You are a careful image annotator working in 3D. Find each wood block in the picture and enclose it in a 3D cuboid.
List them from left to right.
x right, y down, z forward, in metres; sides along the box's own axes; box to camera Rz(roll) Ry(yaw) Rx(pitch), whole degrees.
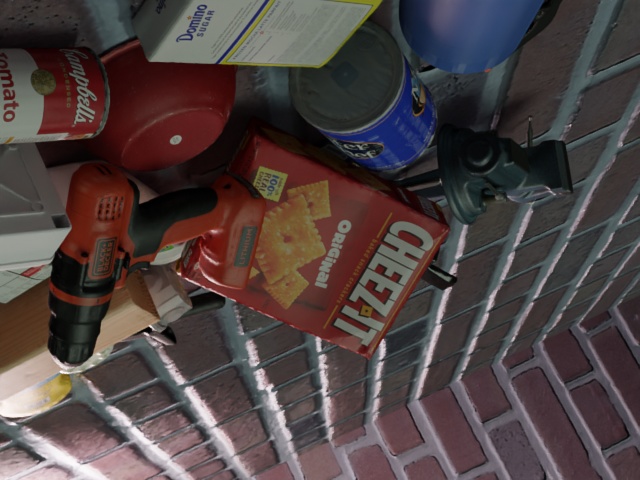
[{"bbox_3d":[-0.287,0.084,1.121,0.206,0.091,0.090,-27,161,3],"label":"wood block"}]

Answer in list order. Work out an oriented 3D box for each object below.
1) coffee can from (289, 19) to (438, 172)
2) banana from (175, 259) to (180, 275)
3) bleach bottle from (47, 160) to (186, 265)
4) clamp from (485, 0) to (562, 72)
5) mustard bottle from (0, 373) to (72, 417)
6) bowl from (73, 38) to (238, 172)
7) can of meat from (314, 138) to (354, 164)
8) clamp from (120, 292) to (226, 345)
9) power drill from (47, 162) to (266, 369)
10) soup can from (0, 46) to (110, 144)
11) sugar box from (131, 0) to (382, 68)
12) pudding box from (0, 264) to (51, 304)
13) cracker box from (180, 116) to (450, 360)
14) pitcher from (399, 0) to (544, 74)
[{"bbox_3d":[0.042,-0.128,0.969,0.103,0.103,0.140,-30,161,11],"label":"coffee can"},{"bbox_3d":[-0.119,-0.013,1.177,0.069,0.037,0.198,-1,153,-13],"label":"banana"},{"bbox_3d":[-0.191,-0.013,1.030,0.102,0.068,0.250,-11,168,9],"label":"bleach bottle"},{"bbox_3d":[0.208,-0.232,1.012,0.164,0.036,0.210,-19,162,-22],"label":"clamp"},{"bbox_3d":[-0.354,0.157,1.280,0.096,0.058,0.192,-19,161,-15],"label":"mustard bottle"},{"bbox_3d":[-0.131,-0.104,0.880,0.162,0.055,0.162,-24,162,-8],"label":"bowl"},{"bbox_3d":[-0.003,-0.052,1.114,0.083,0.057,0.102,-35,149,-58],"label":"can of meat"},{"bbox_3d":[-0.214,0.107,1.361,0.171,0.039,0.120,-1,144,-43],"label":"clamp"},{"bbox_3d":[-0.141,0.017,0.910,0.187,0.057,0.185,-11,127,-43],"label":"power drill"},{"bbox_3d":[-0.210,-0.103,0.756,0.102,0.068,0.069,-9,155,-41],"label":"soup can"},{"bbox_3d":[-0.046,-0.176,0.815,0.175,0.048,0.093,-3,150,-42],"label":"sugar box"},{"bbox_3d":[-0.301,0.018,1.009,0.090,0.039,0.113,-30,159,11],"label":"pudding box"},{"bbox_3d":[-0.007,0.001,1.038,0.213,0.072,0.164,25,109,-14],"label":"cracker box"},{"bbox_3d":[0.129,-0.231,0.796,0.149,0.145,0.243,-12,164,-5],"label":"pitcher"}]
